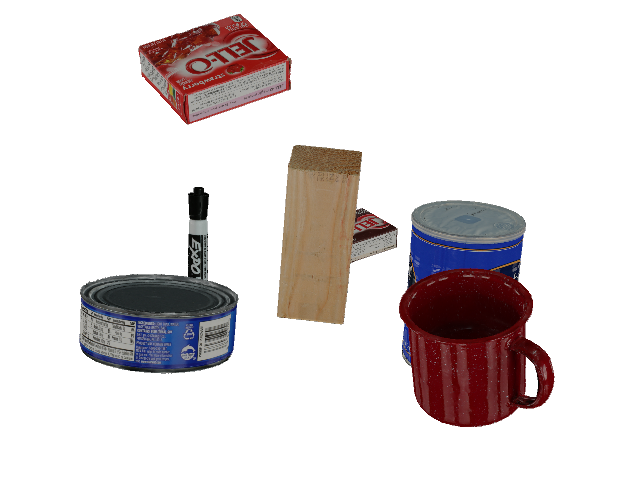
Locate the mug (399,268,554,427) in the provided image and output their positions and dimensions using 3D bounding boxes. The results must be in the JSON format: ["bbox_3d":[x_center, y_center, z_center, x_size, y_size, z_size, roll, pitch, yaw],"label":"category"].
[{"bbox_3d":[0.114,0.082,0.757,0.117,0.081,0.093,20,40,38],"label":"mug"}]

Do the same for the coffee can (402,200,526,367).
[{"bbox_3d":[0.131,0.045,0.985,0.103,0.140,0.103,2,20,-1],"label":"coffee can"}]

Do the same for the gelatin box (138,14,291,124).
[{"bbox_3d":[-0.076,-0.126,0.776,0.089,0.030,0.073,-23,48,-23],"label":"gelatin box"}]

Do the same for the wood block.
[{"bbox_3d":[-0.002,-0.008,1.369,0.090,0.206,0.090,6,25,1],"label":"wood block"}]

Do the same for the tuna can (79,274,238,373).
[{"bbox_3d":[-0.089,0.044,0.586,0.086,0.034,0.086,5,11,-1],"label":"tuna can"}]

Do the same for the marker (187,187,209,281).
[{"bbox_3d":[-0.112,0.011,0.972,0.020,0.121,0.020,2,13,-1],"label":"marker"}]

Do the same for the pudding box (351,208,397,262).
[{"bbox_3d":[0.047,-0.006,1.623,0.113,0.039,0.090,-20,31,-29],"label":"pudding box"}]
